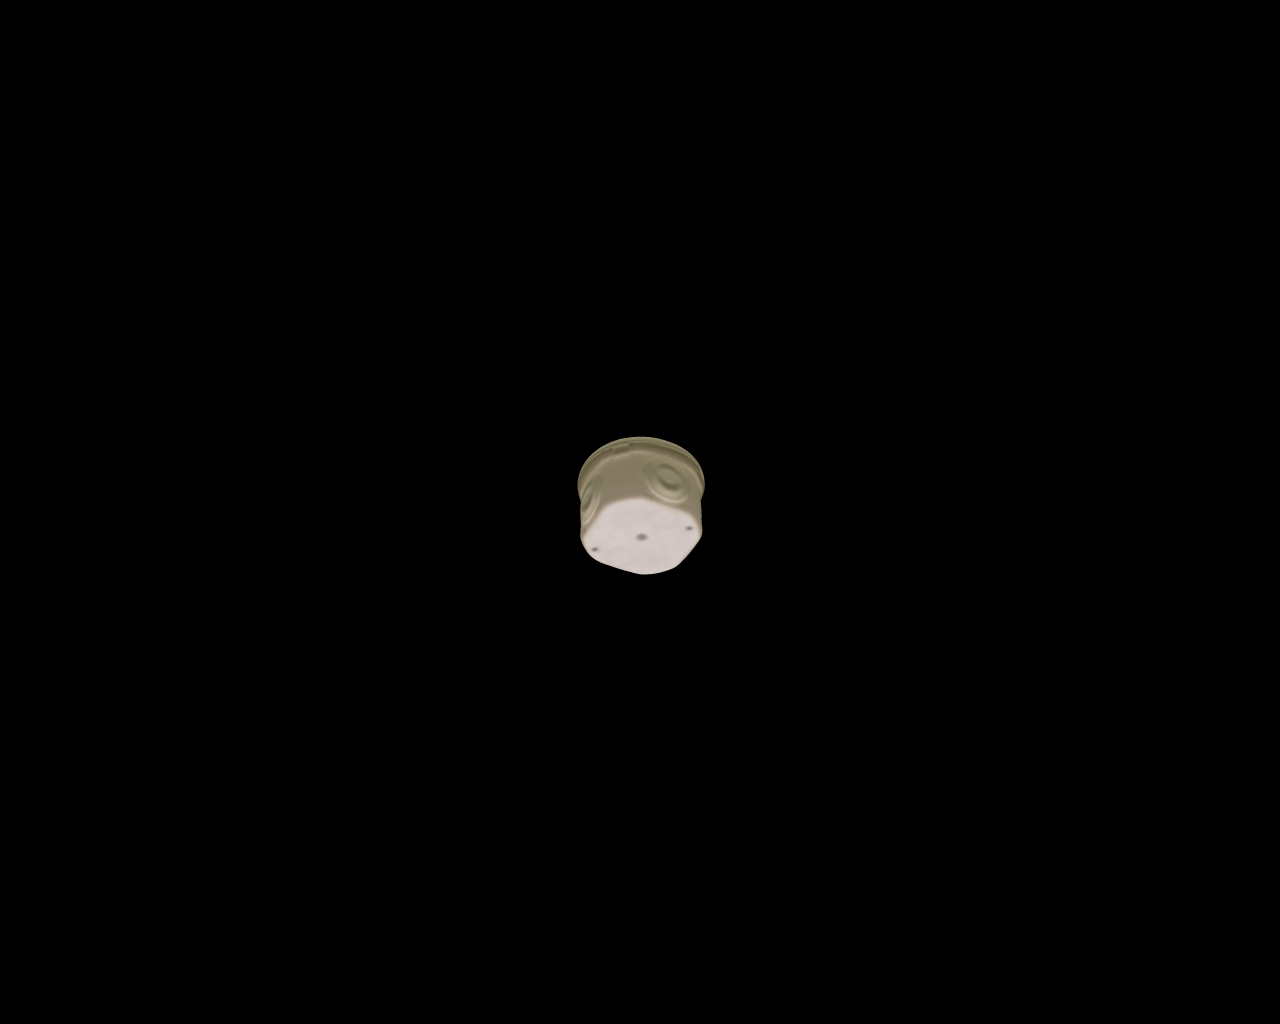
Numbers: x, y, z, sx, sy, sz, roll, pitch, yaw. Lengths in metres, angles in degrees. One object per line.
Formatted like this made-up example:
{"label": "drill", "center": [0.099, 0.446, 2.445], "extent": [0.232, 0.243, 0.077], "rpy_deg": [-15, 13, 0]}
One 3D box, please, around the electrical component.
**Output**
{"label": "electrical component", "center": [0.001, -0.003, 0.650], "extent": [0.080, 0.051, 0.080], "rpy_deg": [0, -43, 0]}
